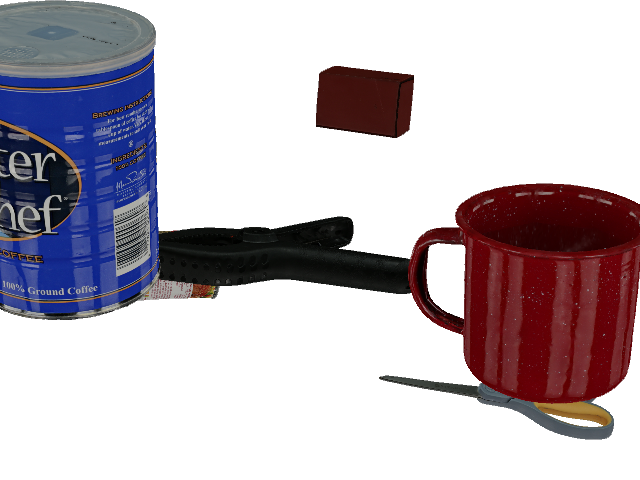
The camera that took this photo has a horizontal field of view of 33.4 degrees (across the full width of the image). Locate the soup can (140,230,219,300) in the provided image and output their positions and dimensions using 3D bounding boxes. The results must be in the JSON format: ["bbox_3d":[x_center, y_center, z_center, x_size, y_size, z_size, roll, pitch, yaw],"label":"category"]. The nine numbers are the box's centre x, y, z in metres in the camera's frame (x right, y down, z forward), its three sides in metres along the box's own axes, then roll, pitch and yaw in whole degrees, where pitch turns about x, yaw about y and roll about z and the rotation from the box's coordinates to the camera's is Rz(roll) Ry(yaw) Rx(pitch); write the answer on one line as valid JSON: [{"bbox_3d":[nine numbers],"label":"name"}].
[{"bbox_3d":[-0.153,0.024,1.027,0.102,0.068,0.069,-1,0,-18],"label":"soup can"}]

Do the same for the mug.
[{"bbox_3d":[0.100,0.024,0.522,0.117,0.081,0.093,6,24,17],"label":"mug"}]

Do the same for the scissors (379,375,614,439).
[{"bbox_3d":[0.160,0.128,0.946,0.202,0.016,0.096,16,28,14],"label":"scissors"}]

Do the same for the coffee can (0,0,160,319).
[{"bbox_3d":[-0.137,-0.044,0.564,0.103,0.140,0.103,2,29,-1],"label":"coffee can"}]

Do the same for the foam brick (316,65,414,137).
[{"bbox_3d":[0.040,-0.126,0.967,0.078,0.051,0.053,10,18,17],"label":"foam brick"}]

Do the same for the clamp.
[{"bbox_3d":[-0.038,0.012,0.780,0.209,0.036,0.165,-3,13,-24],"label":"clamp"}]
